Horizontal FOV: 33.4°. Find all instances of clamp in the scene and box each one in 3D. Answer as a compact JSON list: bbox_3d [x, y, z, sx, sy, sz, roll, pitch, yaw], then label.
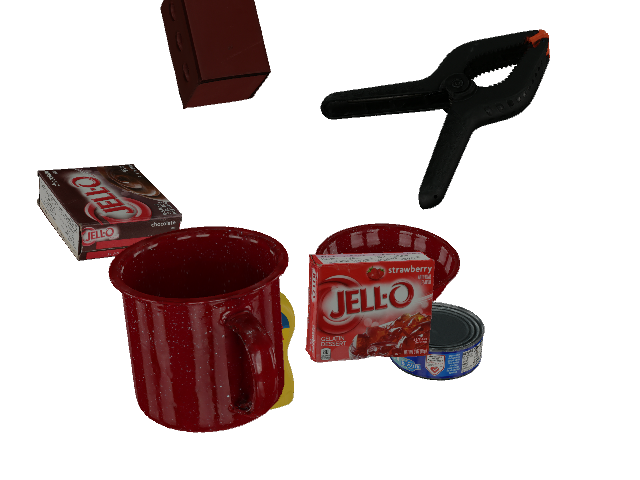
[{"bbox_3d":[0.125,-0.119,0.948,0.210,0.165,0.036,-27,-38,-8],"label":"clamp"}]

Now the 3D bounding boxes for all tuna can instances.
[{"bbox_3d":[0.104,0.091,0.967,0.086,0.034,0.086,1,25,0],"label":"tuna can"}]

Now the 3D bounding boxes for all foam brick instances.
[{"bbox_3d":[-0.072,-0.137,0.722,0.051,0.078,0.053,-11,-9,-20],"label":"foam brick"}]

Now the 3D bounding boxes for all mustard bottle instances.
[{"bbox_3d":[-0.079,0.113,1.311,0.096,0.192,0.058,-2,19,-10],"label":"mustard bottle"}]

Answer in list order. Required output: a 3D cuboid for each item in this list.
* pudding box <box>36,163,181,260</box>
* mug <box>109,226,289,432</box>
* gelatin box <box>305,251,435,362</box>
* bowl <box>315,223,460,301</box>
[{"bbox_3d":[-0.182,-0.026,0.909,0.089,0.039,0.114,-6,27,-32],"label":"pudding box"},{"bbox_3d":[-0.054,0.051,0.557,0.093,0.081,0.117,-17,27,-30],"label":"mug"},{"bbox_3d":[0.035,0.047,0.767,0.089,0.073,0.030,-1,14,-15],"label":"gelatin box"},{"bbox_3d":[0.074,0.042,1.199,0.162,0.055,0.162,0,30,0],"label":"bowl"}]
